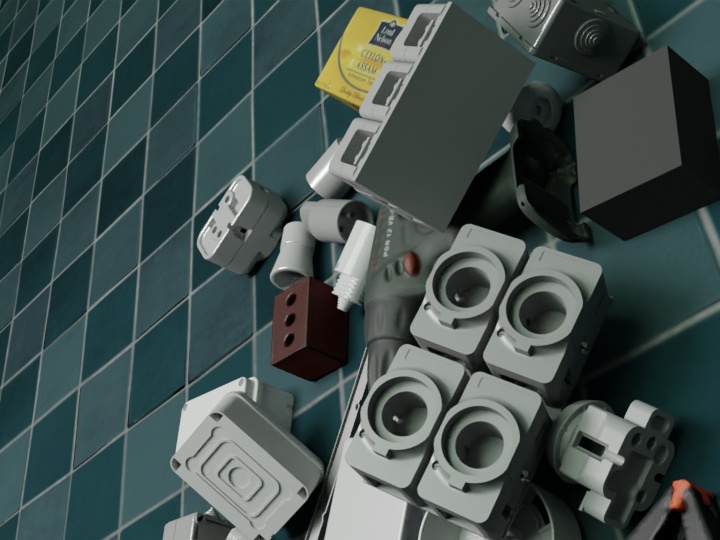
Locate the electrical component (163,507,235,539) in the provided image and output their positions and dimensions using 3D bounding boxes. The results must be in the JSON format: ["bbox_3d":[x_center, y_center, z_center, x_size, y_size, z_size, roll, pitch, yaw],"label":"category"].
[{"bbox_3d":[-0.147,0.267,0.988,0.061,0.062,0.096,-28,47,41],"label":"electrical component"}]

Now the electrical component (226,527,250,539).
[{"bbox_3d":[-0.094,0.255,0.942,0.081,0.043,0.043,16,81,56],"label":"electrical component"}]

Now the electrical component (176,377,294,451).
[{"bbox_3d":[-0.123,0.156,1.034,0.113,0.057,0.078,-27,48,42],"label":"electrical component"}]

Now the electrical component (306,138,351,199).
[{"bbox_3d":[-0.013,-0.111,1.079,0.081,0.043,0.043,-47,37,22],"label":"electrical component"}]

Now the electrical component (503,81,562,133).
[{"bbox_3d":[0.135,-0.134,0.900,0.062,0.048,0.048,18,83,63],"label":"electrical component"}]

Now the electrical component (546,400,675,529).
[{"bbox_3d":[0.158,0.117,0.689,0.057,0.058,0.078,23,87,53],"label":"electrical component"}]

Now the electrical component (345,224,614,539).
[{"bbox_3d":[0.080,0.070,0.716,0.105,0.060,0.186,19,71,27],"label":"electrical component"}]

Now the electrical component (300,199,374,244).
[{"bbox_3d":[-0.027,-0.048,1.057,0.081,0.043,0.043,8,74,54],"label":"electrical component"}]

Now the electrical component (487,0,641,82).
[{"bbox_3d":[0.163,-0.197,0.857,0.048,0.100,0.099,-62,32,25],"label":"electrical component"}]

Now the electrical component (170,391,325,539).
[{"bbox_3d":[-0.096,0.170,0.936,0.078,0.113,0.057,-49,-2,20],"label":"electrical component"}]

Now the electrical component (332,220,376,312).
[{"bbox_3d":[0.000,0.000,0.989,0.043,0.043,0.081,19,83,56],"label":"electrical component"}]

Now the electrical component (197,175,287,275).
[{"bbox_3d":[-0.125,-0.046,1.171,0.095,0.059,0.053,-55,35,12],"label":"electrical component"}]

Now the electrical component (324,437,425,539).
[{"bbox_3d":[0.025,0.177,0.831,0.100,0.048,0.099,-13,57,49],"label":"electrical component"}]

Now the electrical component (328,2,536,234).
[{"bbox_3d":[0.053,-0.118,0.830,0.150,0.089,0.062,-61,28,0],"label":"electrical component"}]

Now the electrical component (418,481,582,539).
[{"bbox_3d":[0.096,0.186,0.719,0.099,0.064,0.099,-32,45,38],"label":"electrical component"}]

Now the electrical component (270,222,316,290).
[{"bbox_3d":[-0.064,-0.016,1.088,0.044,0.044,0.065,-28,43,41],"label":"electrical component"}]
